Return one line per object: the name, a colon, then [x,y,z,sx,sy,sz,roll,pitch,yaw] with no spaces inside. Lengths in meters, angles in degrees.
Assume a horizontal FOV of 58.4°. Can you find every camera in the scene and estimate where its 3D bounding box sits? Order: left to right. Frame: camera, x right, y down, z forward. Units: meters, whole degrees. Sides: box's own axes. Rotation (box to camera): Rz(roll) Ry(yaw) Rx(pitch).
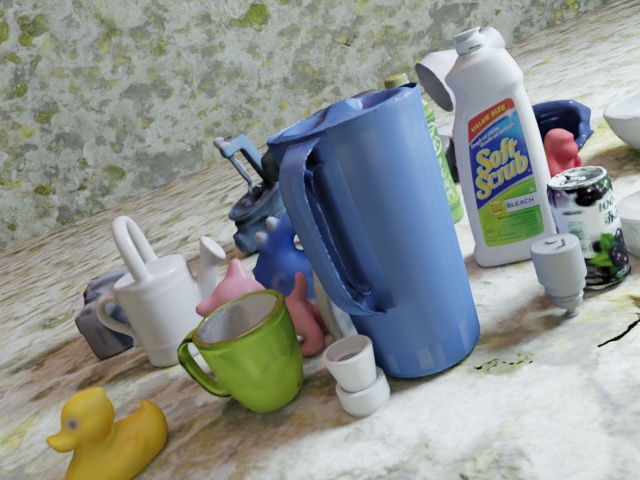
camera: [-0.290,0.093,0.886,0.137,0.101,0.143,-22,17,2]

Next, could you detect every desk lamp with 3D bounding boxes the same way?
desk lamp: [0.318,-0.307,1.168,0.203,0.214,0.117,-23,17,-5]

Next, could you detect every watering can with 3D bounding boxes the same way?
watering can: [-0.208,0.053,0.744,0.173,0.194,0.100,-29,18,-23]

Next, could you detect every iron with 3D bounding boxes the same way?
iron: [0.007,0.003,0.725,0.258,0.141,0.118,-21,17,2]

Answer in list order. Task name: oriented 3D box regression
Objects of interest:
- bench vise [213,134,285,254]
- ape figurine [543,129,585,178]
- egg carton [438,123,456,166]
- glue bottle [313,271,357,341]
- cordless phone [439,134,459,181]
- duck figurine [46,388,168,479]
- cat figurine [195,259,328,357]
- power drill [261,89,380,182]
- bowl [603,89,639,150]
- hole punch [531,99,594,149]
bench vise: [-0.101,-0.109,1.067,0.121,0.220,0.208,-3,25,47]
ape figurine: [0.315,-0.099,0.741,0.078,0.092,0.075,-34,21,-35]
egg carton: [0.264,-0.184,1.106,0.107,0.069,0.149,-34,21,-35]
glue bottle: [0.018,0.019,0.603,0.078,0.173,0.037,-28,18,-19]
cordless phone: [0.172,-0.181,1.012,0.094,0.185,0.147,-26,17,-13]
duck figurine: [-0.203,0.178,0.539,0.105,0.086,0.077,-32,19,-29]
cat figurine: [-0.065,0.074,0.634,0.127,0.118,0.067,-17,18,15]
power drill: [0.027,-0.116,0.950,0.229,0.209,0.075,-18,18,14]
bowl: [0.473,-0.161,0.764,0.167,0.075,0.167,-20,17,7]
hole punch: [0.385,-0.194,0.948,0.108,0.091,0.101,-7,23,41]
